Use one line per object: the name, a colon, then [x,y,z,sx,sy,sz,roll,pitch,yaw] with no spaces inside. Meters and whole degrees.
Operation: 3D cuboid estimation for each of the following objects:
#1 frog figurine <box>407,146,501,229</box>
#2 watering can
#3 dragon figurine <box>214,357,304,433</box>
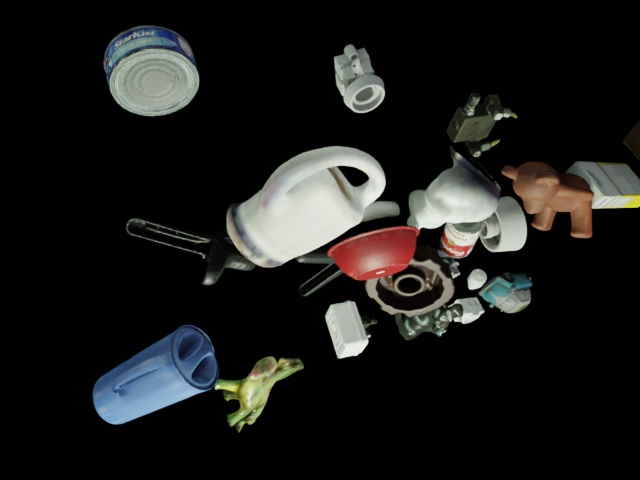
frog figurine: [0.210,-0.058,0.850,0.157,0.124,0.138,-50,161,22]
watering can: [0.002,-0.038,0.760,0.223,0.105,0.345,-29,160,13]
dragon figurine: [-0.148,0.414,1.432,0.243,0.124,0.402,-28,153,-6]
